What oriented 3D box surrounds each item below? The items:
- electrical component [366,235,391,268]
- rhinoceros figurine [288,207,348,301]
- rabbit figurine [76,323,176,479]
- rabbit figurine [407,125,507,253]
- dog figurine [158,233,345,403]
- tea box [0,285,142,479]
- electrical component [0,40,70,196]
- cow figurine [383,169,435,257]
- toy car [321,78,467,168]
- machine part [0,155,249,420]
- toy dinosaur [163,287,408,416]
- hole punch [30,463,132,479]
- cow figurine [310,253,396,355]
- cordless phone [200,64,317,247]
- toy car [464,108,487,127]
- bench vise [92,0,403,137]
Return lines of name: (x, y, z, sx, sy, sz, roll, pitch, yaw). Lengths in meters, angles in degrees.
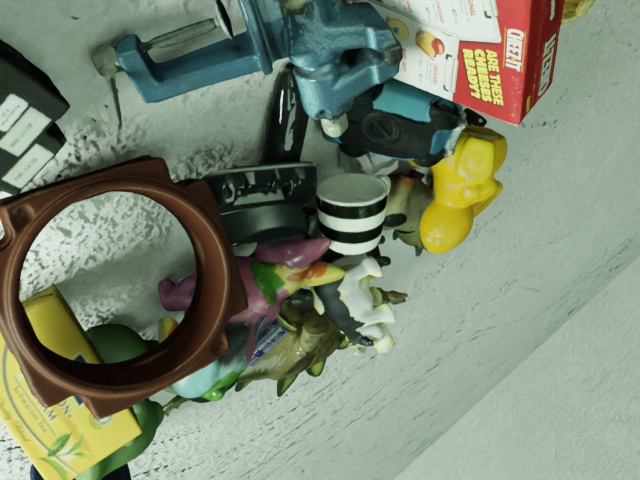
electrical component: (0.074, 0.015, 0.845, 0.021, 0.094, 0.063, -23, 104, -28)
rhinoceros figurine: (-0.002, -0.002, 0.744, 0.190, 0.073, 0.112, -42, 137, -1)
rabbit figurine: (-0.234, 0.177, 0.640, 0.159, 0.121, 0.170, -7, 117, -35)
rabbit figurine: (0.179, -0.069, 0.728, 0.162, 0.122, 0.173, -19, 122, -58)
dog figurine: (-0.074, 0.075, 0.636, 0.219, 0.192, 0.108, -21, 140, 5)
tea box: (-0.263, 0.143, 0.532, 0.098, 0.068, 0.169, -32, 107, -20)
electrical component: (-0.251, -0.088, 0.377, 0.115, 0.058, 0.134, -43, 148, 1)
cow figurine: (0.134, -0.043, 0.830, 0.195, 0.086, 0.127, 4, 118, -53)
toy car: (0.087, -0.156, 0.623, 0.109, 0.162, 0.103, 95, 7, -56)
machine part: (-0.179, 0.038, 0.483, 0.201, 0.087, 0.200, -25, 106, -30)
toy dinosaur: (-0.043, 0.164, 0.850, 0.471, 0.105, 0.198, -14, 140, -32)
hole punch: (-0.300, 0.300, 0.695, 0.115, 0.142, 0.092, 12, 114, -40)
cow figurine: (0.048, 0.101, 0.738, 0.098, 0.068, 0.167, -25, 118, -12)
cordless phone: (-0.064, -0.095, 0.576, 0.146, 0.089, 0.184, -11, 123, -40)
toy car: (0.161, -0.162, 0.754, 0.202, 0.053, 0.089, 8, 119, -47)
bench vise: (-0.061, -0.165, 0.450, 0.241, 0.129, 0.223, -19, 147, -1)
